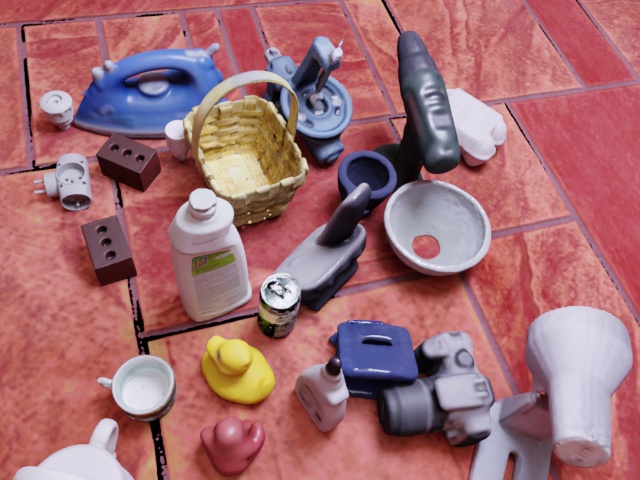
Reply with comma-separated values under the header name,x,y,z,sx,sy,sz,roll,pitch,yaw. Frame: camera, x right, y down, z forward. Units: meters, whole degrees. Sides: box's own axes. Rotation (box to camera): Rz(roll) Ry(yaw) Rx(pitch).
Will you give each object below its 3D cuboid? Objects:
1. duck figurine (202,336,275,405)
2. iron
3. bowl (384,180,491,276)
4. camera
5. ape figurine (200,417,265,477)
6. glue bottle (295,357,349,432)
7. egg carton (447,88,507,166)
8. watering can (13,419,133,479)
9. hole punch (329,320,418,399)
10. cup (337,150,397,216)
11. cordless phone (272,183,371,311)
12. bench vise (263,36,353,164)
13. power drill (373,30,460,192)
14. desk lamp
name,x,y,z,sx,sy,sz,roll,pitch,yaw
duck figurine,-0.105,0.161,0.737,0.104,0.086,0.078,32,60,10
iron,-0.275,-0.249,0.923,0.259,0.141,0.118,-12,62,-16
bowl,0.174,-0.008,0.892,0.167,0.075,0.167,4,59,-7
camera,0.145,0.196,0.749,0.137,0.101,0.143,-4,60,-12
ape figurine,-0.106,0.239,0.687,0.078,0.092,0.076,16,58,1
glue bottle,0.008,0.177,0.695,0.037,0.173,0.078,-26,66,-22
egg carton,0.257,-0.204,1.026,0.150,0.069,0.107,36,60,12
watering can,-0.248,0.271,0.583,0.101,0.194,0.172,-5,60,-12
hole punch,0.070,0.153,0.768,0.109,0.091,0.101,5,59,-6
cup,0.061,-0.069,0.898,0.091,0.095,0.118,26,59,7
cordless phone,0.007,0.003,0.793,0.094,0.185,0.148,34,60,12
bench vise,-0.031,-0.249,0.917,0.207,0.220,0.122,36,60,13
power drill,0.147,-0.181,0.912,0.076,0.208,0.229,-9,61,-14
desk lamp,0.285,0.209,0.698,0.118,0.213,0.203,21,58,4
